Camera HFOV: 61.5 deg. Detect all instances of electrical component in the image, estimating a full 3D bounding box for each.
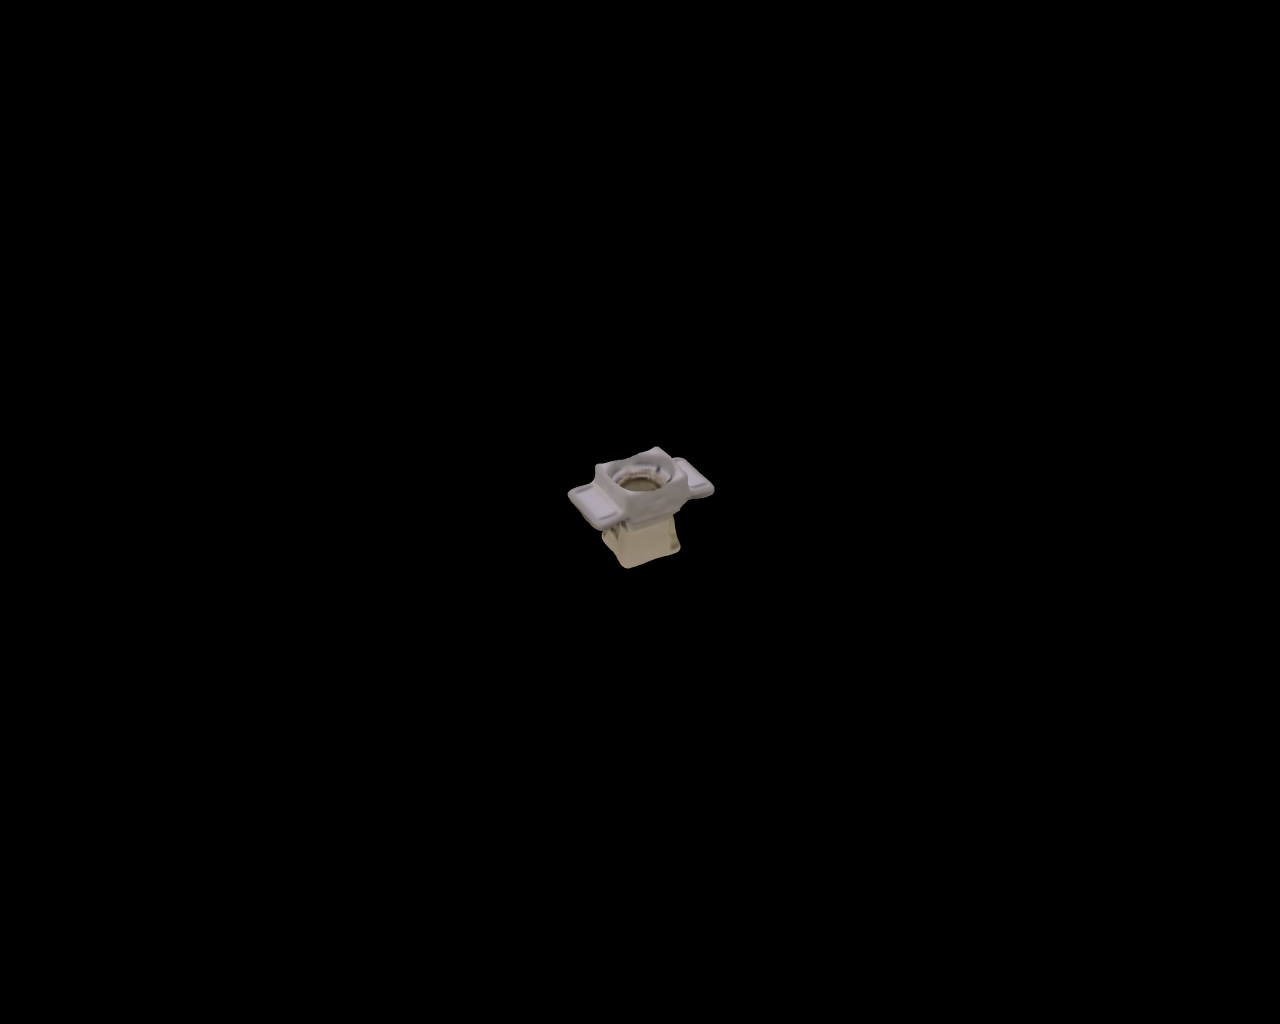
[{"bbox_3d":[0.001,-0.003,0.650,0.081,0.063,0.042,-17,40,-22],"label":"electrical component"}]
